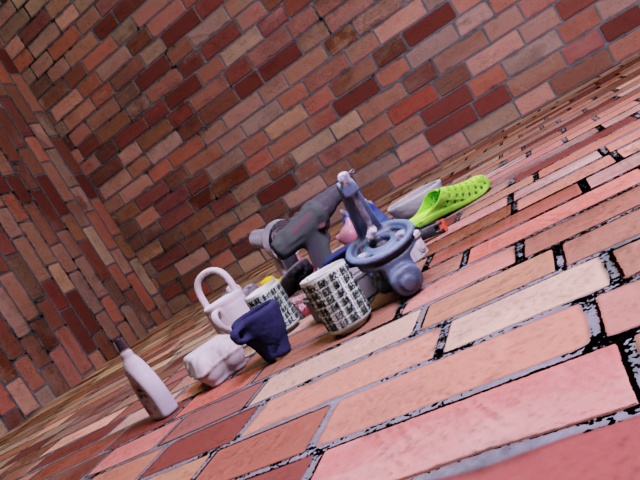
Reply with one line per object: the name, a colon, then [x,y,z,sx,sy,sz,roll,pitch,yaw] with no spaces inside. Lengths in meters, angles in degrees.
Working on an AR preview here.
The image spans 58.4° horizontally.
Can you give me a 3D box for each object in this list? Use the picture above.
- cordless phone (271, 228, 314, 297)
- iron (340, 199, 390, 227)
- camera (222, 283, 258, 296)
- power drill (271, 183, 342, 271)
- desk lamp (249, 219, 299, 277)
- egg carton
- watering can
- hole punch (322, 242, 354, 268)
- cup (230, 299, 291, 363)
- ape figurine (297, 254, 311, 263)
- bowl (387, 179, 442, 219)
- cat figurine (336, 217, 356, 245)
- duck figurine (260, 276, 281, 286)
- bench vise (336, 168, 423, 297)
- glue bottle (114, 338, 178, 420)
cordless phone: [-0.090,0.068,1.475,0.094,0.185,0.148,-29,5,25]
iron: [0.134,-0.054,1.618,0.118,0.141,0.259,-29,5,29]
camera: [-0.230,0.177,1.760,0.143,0.101,0.137,-29,5,26]
power drill: [0.012,0.005,1.330,0.230,0.208,0.075,-33,5,-18]
desk lamp: [-0.124,0.049,1.738,0.118,0.213,0.202,-34,5,-34]
egg carton: [-0.207,0.236,1.120,0.107,0.069,0.150,-33,5,-25]
watering can: [-0.216,0.152,1.319,0.101,0.194,0.172,-32,4,-9]
hole punch: [0.065,0.052,1.213,0.108,0.091,0.101,-31,4,6]
cup: [-0.099,0.168,0.984,0.091,0.095,0.118,-28,5,34]
ape figurine: [-0.050,0.082,1.659,0.076,0.092,0.078,-28,5,32]
bowl: [0.272,-0.094,1.565,0.167,0.075,0.167,-31,4,3]
cat figurine: [0.096,-0.005,1.468,0.067,0.118,0.127,-33,5,-23]
duck figurine: [-0.130,0.143,1.562,0.104,0.086,0.077,-32,5,-10]
bench vise: [0.075,-0.008,0.954,0.122,0.220,0.207,-33,5,-20]
glue bottle: [-0.337,0.258,1.077,0.078,0.173,0.037,-26,7,45]
